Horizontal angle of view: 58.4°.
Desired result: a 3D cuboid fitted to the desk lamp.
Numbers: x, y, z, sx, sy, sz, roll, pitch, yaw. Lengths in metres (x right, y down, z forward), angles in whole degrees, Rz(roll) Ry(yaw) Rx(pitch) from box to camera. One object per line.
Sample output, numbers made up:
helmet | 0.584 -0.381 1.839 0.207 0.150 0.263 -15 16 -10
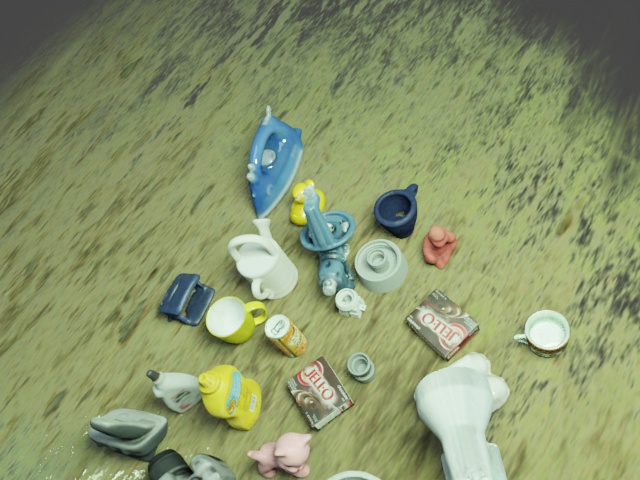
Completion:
desk lamp | 0.230 0.324 0.888 0.117 0.214 0.203 -16 56 11

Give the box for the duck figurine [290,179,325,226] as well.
duck figurine | -0.038 -0.092 1.324 0.077 0.086 0.105 22 70 30

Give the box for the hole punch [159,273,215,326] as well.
hole punch | -0.310 0.129 1.289 0.100 0.091 0.109 12 65 27

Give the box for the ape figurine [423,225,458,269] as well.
ape figurine | 0.238 0.004 1.156 0.078 0.092 0.076 -26 54 5

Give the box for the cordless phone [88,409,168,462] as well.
cordless phone | -0.403 0.364 1.122 0.147 0.185 0.094 1 61 22

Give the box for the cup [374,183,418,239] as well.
cup | 0.175 -0.057 1.216 0.091 0.095 0.118 31 74 33

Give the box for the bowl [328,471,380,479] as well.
bowl | 0.063 0.475 0.945 0.167 0.075 0.167 -10 57 15

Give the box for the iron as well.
iron | -0.131 -0.192 1.387 0.118 0.142 0.258 3 61 23

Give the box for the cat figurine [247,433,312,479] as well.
cat figurine | -0.067 0.383 1.024 0.127 0.118 0.067 -9 57 16

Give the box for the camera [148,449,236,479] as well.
camera | -0.257 0.446 1.068 0.143 0.101 0.136 -44 55 -9

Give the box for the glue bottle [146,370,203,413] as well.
glue bottle | -0.293 0.290 1.133 0.078 0.173 0.037 -41 54 -6

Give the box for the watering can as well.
watering can | -0.128 0.036 1.213 0.101 0.194 0.172 -26 54 5

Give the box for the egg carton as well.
egg carton | 0.247 0.271 1.003 0.150 0.070 0.107 -34 54 -1

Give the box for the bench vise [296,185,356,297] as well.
bench vise | 0.022 -0.001 1.163 0.121 0.220 0.207 -25 54 5
